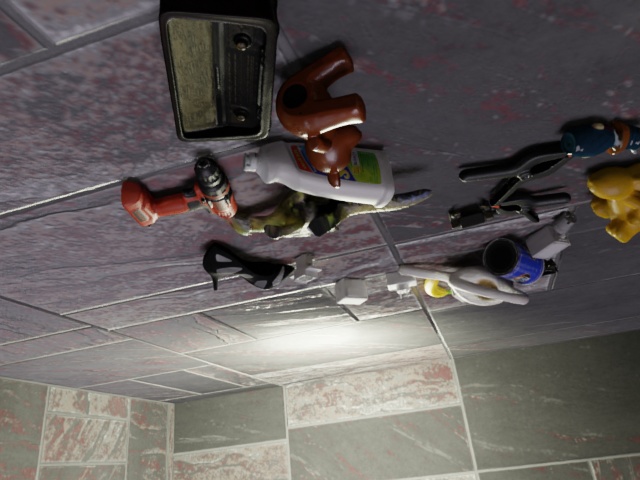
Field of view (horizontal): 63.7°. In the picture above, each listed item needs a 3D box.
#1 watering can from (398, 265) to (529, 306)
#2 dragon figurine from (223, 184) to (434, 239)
[{"bbox_3d":[0.411,0.116,1.455,0.349,0.104,0.224,15,-175,26],"label":"watering can"},{"bbox_3d":[0.003,-0.053,1.052,0.410,0.123,0.241,-2,172,-5],"label":"dragon figurine"}]
